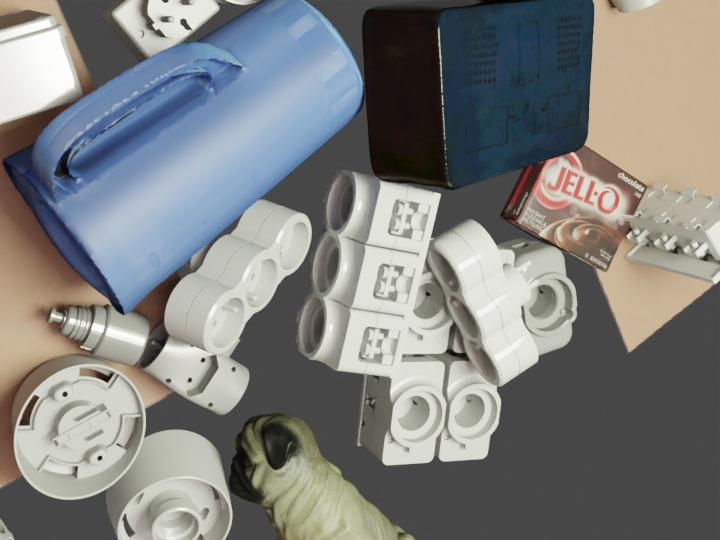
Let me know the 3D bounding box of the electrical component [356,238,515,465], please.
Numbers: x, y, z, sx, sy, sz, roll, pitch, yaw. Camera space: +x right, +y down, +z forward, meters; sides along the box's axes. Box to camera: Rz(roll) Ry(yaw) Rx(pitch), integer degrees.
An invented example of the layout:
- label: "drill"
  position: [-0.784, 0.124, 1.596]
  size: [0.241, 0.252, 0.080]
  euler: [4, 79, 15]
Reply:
- label: "electrical component"
  position: [0.066, 0.069, 0.923]
  size: [0.105, 0.060, 0.186]
  euler: [1, 101, -26]

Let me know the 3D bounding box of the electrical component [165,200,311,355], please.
- label: "electrical component"
  position: [-0.105, -0.002, 0.822]
  size: [0.138, 0.074, 0.052]
  euler: [-52, 150, -33]

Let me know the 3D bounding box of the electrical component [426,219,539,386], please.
- label: "electrical component"
  position: [0.113, 0.019, 0.868]
  size: [0.074, 0.052, 0.138]
  euler: [-31, 113, -16]

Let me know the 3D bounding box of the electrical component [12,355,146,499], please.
- label: "electrical component"
  position: [-0.210, 0.114, 0.800]
  size: [0.099, 0.064, 0.099]
  euler: [-6, 104, -24]

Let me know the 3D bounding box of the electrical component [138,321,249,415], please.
- label: "electrical component"
  position: [-0.120, 0.062, 0.842]
  size: [0.077, 0.043, 0.079]
  euler: [35, 84, -27]

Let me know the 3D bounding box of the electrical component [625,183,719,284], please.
- label: "electrical component"
  position: [0.299, -0.036, 0.976]
  size: [0.079, 0.121, 0.063]
  euler: [-42, 113, -11]

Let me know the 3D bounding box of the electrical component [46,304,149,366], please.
- label: "electrical component"
  position: [-0.195, 0.045, 0.805]
  size: [0.078, 0.040, 0.040]
  euler: [20, 93, -28]

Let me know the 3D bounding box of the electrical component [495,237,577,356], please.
- label: "electrical component"
  position: [0.152, 0.025, 0.955]
  size: [0.054, 0.059, 0.095]
  euler: [-16, 108, -21]

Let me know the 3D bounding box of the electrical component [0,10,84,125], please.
- label: "electrical component"
  position: [-0.249, -0.127, 0.701]
  size: [0.109, 0.109, 0.056]
  euler: [-22, 113, -20]

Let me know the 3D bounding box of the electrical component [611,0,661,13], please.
- label: "electrical component"
  position: [0.248, -0.277, 0.939]
  size: [0.079, 0.044, 0.077]
  euler: [-33, 114, -16]

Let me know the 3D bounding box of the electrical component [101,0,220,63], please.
- label: "electrical component"
  position: [-0.136, -0.183, 0.759]
  size: [0.066, 0.077, 0.047]
  euler: [-43, 116, -11]

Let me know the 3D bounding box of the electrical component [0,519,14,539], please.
- label: "electrical component"
  position: [-0.260, 0.237, 0.781]
  size: [0.060, 0.105, 0.186]
  euler: [-43, 116, -11]

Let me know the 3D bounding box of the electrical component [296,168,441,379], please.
- label: "electrical component"
  position: [0.000, 0.000, 0.859]
  size: [0.062, 0.089, 0.150]
  euler: [10, 97, -27]

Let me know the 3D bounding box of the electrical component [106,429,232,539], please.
- label: "electrical component"
  position: [-0.151, 0.186, 0.859]
  size: [0.099, 0.064, 0.099]
  euler: [-8, 117, -16]
